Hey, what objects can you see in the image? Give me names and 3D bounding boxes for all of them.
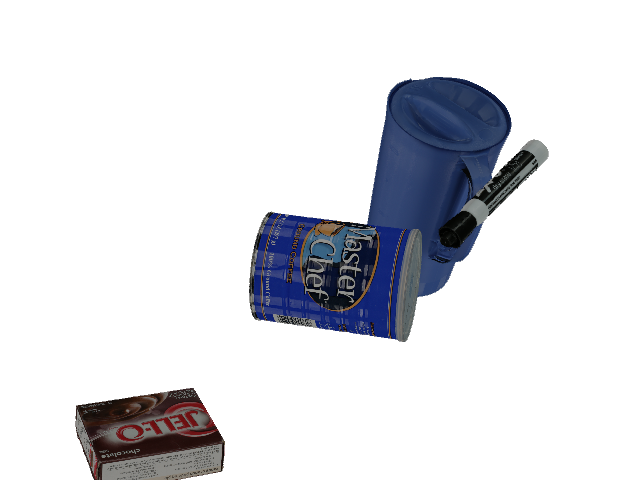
[{"bbox_3d":[0.121,-0.046,1.186,0.145,0.243,0.149,23,44,13],"label":"pitcher"},{"bbox_3d":[-0.150,0.174,0.937,0.113,0.039,0.090,-8,26,-22],"label":"pudding box"},{"bbox_3d":[0.016,0.032,0.977,0.140,0.103,0.102,7,1,11],"label":"coffee can"},{"bbox_3d":[0.124,-0.033,0.766,0.121,0.020,0.020,-42,25,-31],"label":"marker"}]
